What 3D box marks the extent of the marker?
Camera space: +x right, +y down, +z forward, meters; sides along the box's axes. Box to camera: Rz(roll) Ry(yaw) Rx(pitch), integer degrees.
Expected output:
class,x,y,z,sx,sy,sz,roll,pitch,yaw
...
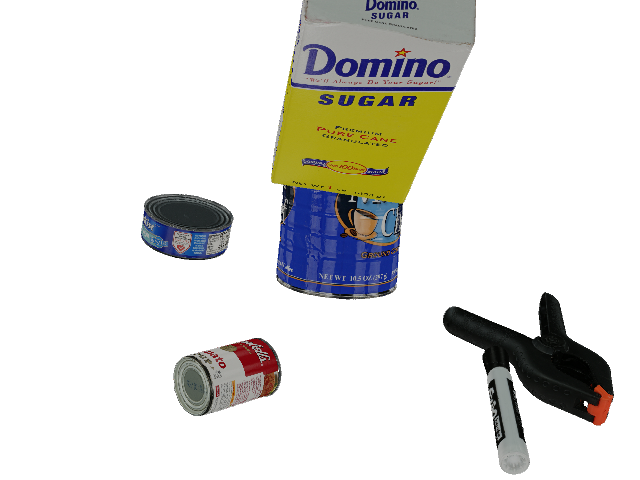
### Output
class,x,y,z,sx,sy,sz,roll,pitch,yaw
marker,0.123,0.110,0.717,0.020,0.020,0.121,0,29,3

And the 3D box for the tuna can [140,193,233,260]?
class,x,y,z,sx,sy,sz,roll,pitch,yaw
tuna can,-0.128,-0.013,1.023,0.086,0.034,0.086,10,22,-4

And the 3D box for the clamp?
class,x,y,z,sx,sy,sz,roll,pitch,yaw
clamp,0.202,0.096,0.931,0.120,0.039,0.172,-18,39,-28

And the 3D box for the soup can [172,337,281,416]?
class,x,y,z,sx,sy,sz,roll,pitch,yaw
soup can,-0.103,0.150,1.179,0.102,0.068,0.069,-10,7,-44

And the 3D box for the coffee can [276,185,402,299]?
class,x,y,z,sx,sy,sz,roll,pitch,yaw
coffee can,0.018,-0.033,0.885,0.103,0.140,0.103,4,13,-1

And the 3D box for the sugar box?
class,x,y,z,sx,sy,sz,roll,pitch,yaw
sugar box,0.025,-0.086,0.635,0.093,0.048,0.176,8,-25,-4
